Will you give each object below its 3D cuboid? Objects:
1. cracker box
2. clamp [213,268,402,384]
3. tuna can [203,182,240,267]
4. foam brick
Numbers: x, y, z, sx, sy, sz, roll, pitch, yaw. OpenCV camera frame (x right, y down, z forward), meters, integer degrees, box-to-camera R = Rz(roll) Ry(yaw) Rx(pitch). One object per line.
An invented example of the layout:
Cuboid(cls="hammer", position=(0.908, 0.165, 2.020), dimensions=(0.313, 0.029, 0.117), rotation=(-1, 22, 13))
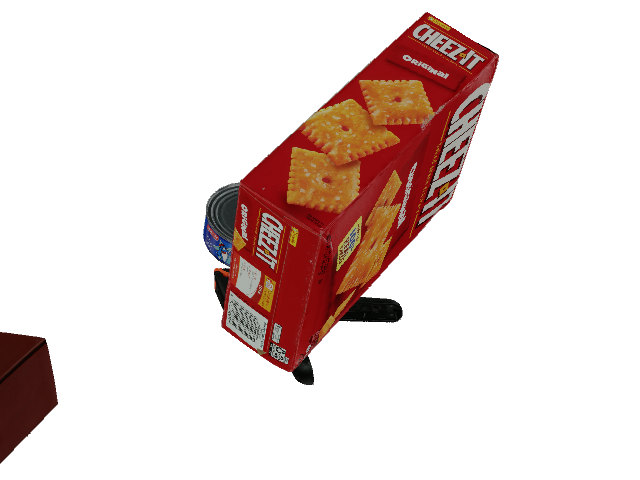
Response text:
Cuboid(cls="cracker box", position=(0.028, -0.031, 0.737), dimensions=(0.072, 0.164, 0.213), rotation=(34, 55, 16))
Cuboid(cls="clamp", position=(-0.040, 0.080, 1.138), dimensions=(0.210, 0.036, 0.164), rotation=(18, 33, 27))
Cuboid(cls="tuna can", position=(-0.061, -0.012, 0.948), dimensions=(0.086, 0.034, 0.086), rotation=(7, 42, -7))
Cuboid(cls="foam brick", position=(-0.213, 0.100, 0.679), dimensions=(0.053, 0.051, 0.078), rotation=(6, 29, 22))
